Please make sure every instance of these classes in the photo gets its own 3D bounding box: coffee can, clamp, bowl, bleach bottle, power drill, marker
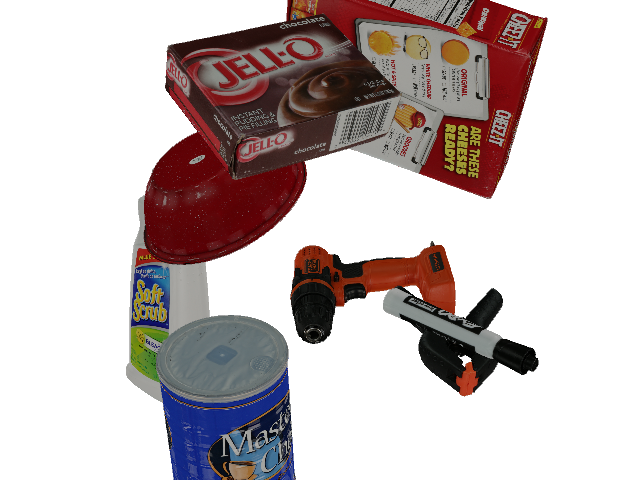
[{"bbox_3d":[-0.074,0.146,0.859,0.103,0.140,0.103,-2,32,1],"label":"coffee can"},{"bbox_3d":[0.145,0.093,1.074,0.120,0.039,0.171,-8,32,-8],"label":"clamp"},{"bbox_3d":[-0.096,-0.052,0.939,0.162,0.055,0.162,-19,36,14],"label":"bowl"},{"bbox_3d":[-0.159,0.042,1.100,0.067,0.251,0.103,-22,33,-39],"label":"bleach bottle"},{"bbox_3d":[0.058,0.058,1.234,0.187,0.057,0.184,-2,28,0],"label":"power drill"},{"bbox_3d":[0.095,0.062,0.729,0.121,0.020,0.020,24,14,36],"label":"marker"}]

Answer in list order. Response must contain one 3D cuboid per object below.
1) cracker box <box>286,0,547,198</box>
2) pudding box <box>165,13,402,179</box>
[{"bbox_3d":[0.075,-0.148,0.944,0.214,0.164,0.072,20,49,12],"label":"cracker box"},{"bbox_3d":[-0.023,-0.088,0.634,0.113,0.039,0.090,-17,52,-30],"label":"pudding box"}]
